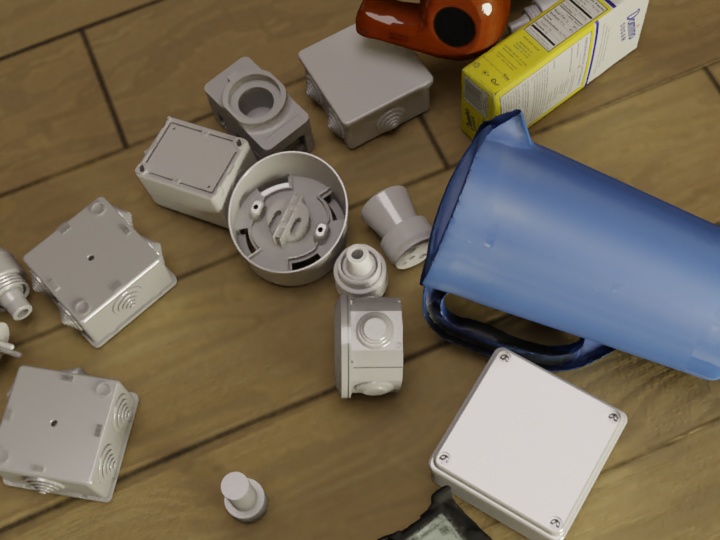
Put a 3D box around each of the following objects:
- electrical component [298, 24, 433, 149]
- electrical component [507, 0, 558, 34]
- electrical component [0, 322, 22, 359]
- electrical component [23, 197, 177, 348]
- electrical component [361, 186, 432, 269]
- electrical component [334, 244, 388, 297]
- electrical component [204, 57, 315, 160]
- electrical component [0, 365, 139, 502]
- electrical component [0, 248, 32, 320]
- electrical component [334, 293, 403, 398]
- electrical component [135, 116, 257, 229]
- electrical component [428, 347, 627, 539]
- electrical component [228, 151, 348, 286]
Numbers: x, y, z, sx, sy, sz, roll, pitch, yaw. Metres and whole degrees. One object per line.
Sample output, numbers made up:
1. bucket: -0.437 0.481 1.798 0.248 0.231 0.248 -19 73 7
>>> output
1. electrical component: 0.006 -0.165 0.942 0.100 0.048 0.099 -28 67 -8
2. electrical component: 0.162 -0.227 0.967 0.061 0.035 0.035 -24 66 -3
3. electrical component: -0.306 0.053 0.852 0.079 0.077 0.044 16 67 11
4. electrical component: -0.215 0.000 0.885 0.100 0.048 0.100 -41 69 -14
5. electrical component: 0.033 -0.035 0.883 0.045 0.045 0.055 -29 67 -9
6. electrical component: 0.000 0.000 0.860 0.043 0.062 0.043 -2 66 4
7. electrical component: -0.087 -0.135 0.932 0.050 0.055 0.089 -40 69 -13
8. electrical component: -0.229 0.124 0.829 0.100 0.048 0.099 8 66 8
9. electrical component: -0.295 0.014 0.888 0.043 0.043 0.062 -38 69 -12
10. electrical component: 0.006 0.058 0.825 0.051 0.080 0.080 0 65 -2
11. electrical component: -0.140 -0.082 0.913 0.096 0.061 0.061 19 68 21
12. electrical component: 0.123 0.131 0.794 0.109 0.056 0.108 28 71 16
13. electrical component: -0.057 -0.039 0.881 0.099 0.064 0.099 -2 65 4
